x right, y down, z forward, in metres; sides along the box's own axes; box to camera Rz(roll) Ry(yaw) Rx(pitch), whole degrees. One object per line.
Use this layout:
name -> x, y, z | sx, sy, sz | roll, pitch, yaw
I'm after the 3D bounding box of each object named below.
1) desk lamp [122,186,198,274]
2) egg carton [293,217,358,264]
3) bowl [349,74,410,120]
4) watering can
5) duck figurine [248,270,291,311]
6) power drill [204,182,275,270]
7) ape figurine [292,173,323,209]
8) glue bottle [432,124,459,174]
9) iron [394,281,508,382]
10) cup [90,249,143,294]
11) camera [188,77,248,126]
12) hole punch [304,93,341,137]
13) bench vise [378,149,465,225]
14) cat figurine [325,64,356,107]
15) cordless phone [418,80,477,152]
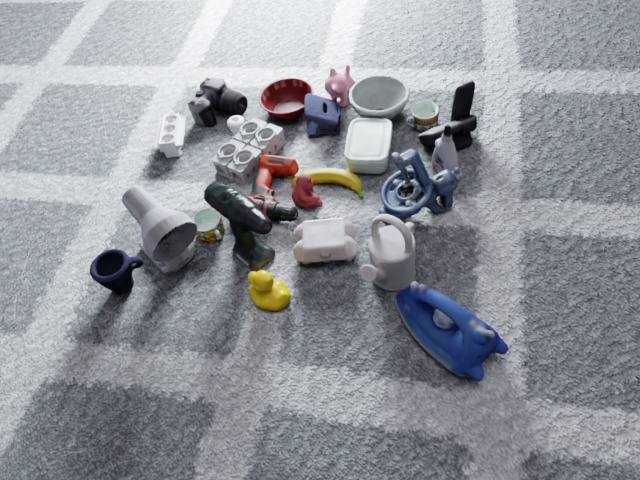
desk lamp -> -0.365, -0.016, 1.310 | 0.118, 0.214, 0.202 | -40, 57, -20
egg carton -> 0.012, 0.005, 1.327 | 0.150, 0.069, 0.107 | -6, 52, 5
bowl -> 0.165, -0.382, 1.596 | 0.167, 0.075, 0.167 | -4, 52, 6
watering can -> 0.151, 0.023, 1.212 | 0.100, 0.194, 0.173 | 8, 54, 15
duck figurine -> -0.116, 0.104, 1.260 | 0.104, 0.086, 0.078 | 25, 60, 25
power drill -> -0.168, -0.029, 1.292 | 0.076, 0.209, 0.228 | -40, 57, -20
ape figurine -> -0.036, -0.127, 1.421 | 0.076, 0.092, 0.078 | -3, 52, 7
glue bottle -> 0.303, -0.212, 1.383 | 0.037, 0.173, 0.078 | -29, 54, -13
iron -> 0.242, 0.152, 1.133 | 0.119, 0.142, 0.257 | -41, 57, -21
cup -> -0.457, 0.078, 1.327 | 0.118, 0.095, 0.091 | -14, 52, -2
camera -> -0.292, -0.406, 1.668 | 0.136, 0.101, 0.143 | 23, 59, 24
hole punch -> 0.008, -0.352, 1.587 | 0.101, 0.091, 0.108 | -5, 52, 5
bench vise -> 0.225, -0.143, 1.312 | 0.208, 0.220, 0.121 | -34, 55, -17
cat figurine -> 0.056, -0.448, 1.636 | 0.067, 0.118, 0.128 | 21, 59, 23
cordless phone -> 0.326, -0.316, 1.451 | 0.148, 0.185, 0.094 | -25, 53, -10
